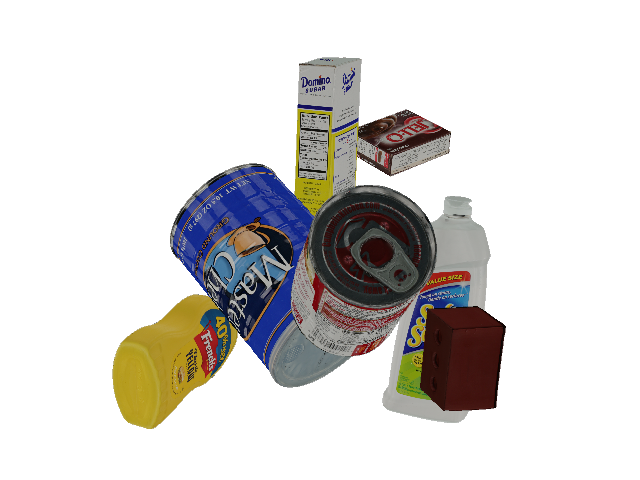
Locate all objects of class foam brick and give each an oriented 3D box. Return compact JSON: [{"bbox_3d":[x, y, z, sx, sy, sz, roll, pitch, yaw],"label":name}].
[{"bbox_3d":[0.121,0.101,0.920,0.051,0.078,0.053,-3,17,-20],"label":"foam brick"}]

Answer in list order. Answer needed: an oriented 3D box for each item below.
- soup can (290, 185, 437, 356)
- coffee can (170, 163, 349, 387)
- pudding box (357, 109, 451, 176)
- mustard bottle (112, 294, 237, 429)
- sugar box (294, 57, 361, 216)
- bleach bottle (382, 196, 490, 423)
[{"bbox_3d":[0.021,0.021,0.596,0.068,0.068,0.102,0,-21,-8],"label":"soup can"},{"bbox_3d":[-0.033,0.025,0.802,0.102,0.103,0.140,0,40,-51],"label":"coffee can"},{"bbox_3d":[0.108,-0.134,1.456,0.113,0.039,0.090,-25,40,-30],"label":"pudding box"},{"bbox_3d":[-0.137,0.110,1.104,0.058,0.096,0.191,10,24,24],"label":"mustard bottle"},{"bbox_3d":[0.007,-0.095,1.085,0.048,0.176,0.093,5,14,17],"label":"sugar box"},{"bbox_3d":[0.133,0.074,1.202,0.103,0.251,0.068,9,14,18],"label":"bleach bottle"}]
